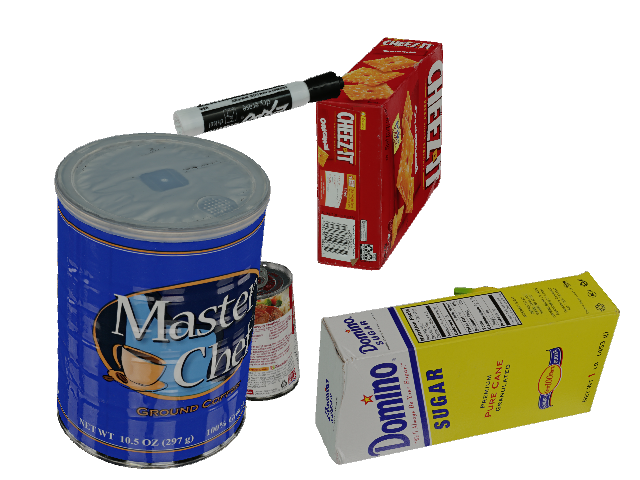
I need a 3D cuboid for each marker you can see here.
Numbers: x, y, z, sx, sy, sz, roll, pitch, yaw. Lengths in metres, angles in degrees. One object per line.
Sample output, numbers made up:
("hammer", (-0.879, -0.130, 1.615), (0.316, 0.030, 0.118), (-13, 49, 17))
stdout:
("marker", (-0.039, -0.092, 0.719), (0.121, 0.020, 0.020), (-18, 6, -20))

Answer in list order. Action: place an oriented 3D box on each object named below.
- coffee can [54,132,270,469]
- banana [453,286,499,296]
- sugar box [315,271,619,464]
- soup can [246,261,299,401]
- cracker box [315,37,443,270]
("coffee can", (-0.083, 0.029, 0.545), (0.102, 0.140, 0.103), (6, 30, -3))
("banana", (0.204, 0.106, 1.142), (0.069, 0.037, 0.198), (-24, 35, 4))
("sugar box", (0.087, 0.078, 0.651), (0.176, 0.093, 0.048), (-11, 41, -16))
("soup can", (-0.054, 0.078, 0.919), (0.068, 0.102, 0.068), (-3, 25, 1))
("cracker box", (0.062, -0.090, 1.039), (0.072, 0.164, 0.213), (9, 28, 19))
